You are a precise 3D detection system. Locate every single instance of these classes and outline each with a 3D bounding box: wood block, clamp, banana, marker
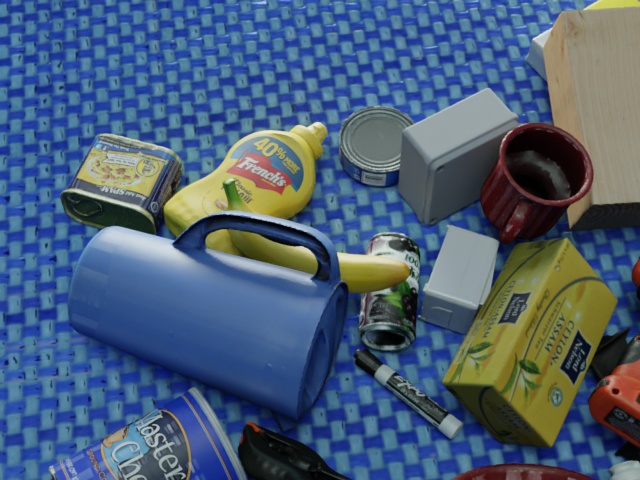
[{"bbox_3d":[0.292,-0.122,1.085,0.091,0.090,0.206,-5,74,-3],"label":"wood block"},{"bbox_3d":[-0.018,0.204,0.907,0.172,0.120,0.039,21,92,35],"label":"clamp"},{"bbox_3d":[-0.014,0.012,1.008,0.198,0.070,0.037,25,46,9],"label":"banana"},{"bbox_3d":[0.080,0.142,0.998,0.121,0.020,0.020,37,66,19],"label":"marker"}]

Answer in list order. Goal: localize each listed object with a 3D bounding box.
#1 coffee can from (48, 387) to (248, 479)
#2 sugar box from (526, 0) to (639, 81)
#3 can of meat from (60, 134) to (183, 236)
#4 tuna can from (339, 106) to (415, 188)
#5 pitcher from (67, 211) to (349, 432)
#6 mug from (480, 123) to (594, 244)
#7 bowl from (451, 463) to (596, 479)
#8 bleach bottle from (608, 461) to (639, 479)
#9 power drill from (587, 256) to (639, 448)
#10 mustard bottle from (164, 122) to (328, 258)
[{"bbox_3d":[-0.145,0.204,0.912,0.140,0.103,0.103,-28,64,-15],"label":"coffee can"},{"bbox_3d":[0.330,-0.224,1.197,0.176,0.048,0.093,-31,66,-18],"label":"sugar box"},{"bbox_3d":[-0.200,-0.056,1.091,0.102,0.057,0.084,15,59,9],"label":"can of meat"},{"bbox_3d":[0.062,-0.098,1.130,0.086,0.034,0.086,0,60,0],"label":"tuna can"},{"bbox_3d":[-0.100,0.059,0.979,0.243,0.145,0.149,17,59,13],"label":"pitcher"},{"bbox_3d":[0.200,-0.044,1.028,0.093,0.082,0.117,26,59,2],"label":"mug"},{"bbox_3d":[0.177,0.246,0.889,0.162,0.055,0.162,-1,15,0],"label":"bowl"},{"bbox_3d":[0.303,0.303,0.881,0.102,0.068,0.251,-9,58,-8],"label":"bleach bottle"},{"bbox_3d":[0.340,0.112,0.958,0.184,0.057,0.187,30,60,15],"label":"power drill"},{"bbox_3d":[-0.061,-0.057,1.091,0.096,0.058,0.191,39,66,17],"label":"mustard bottle"}]
